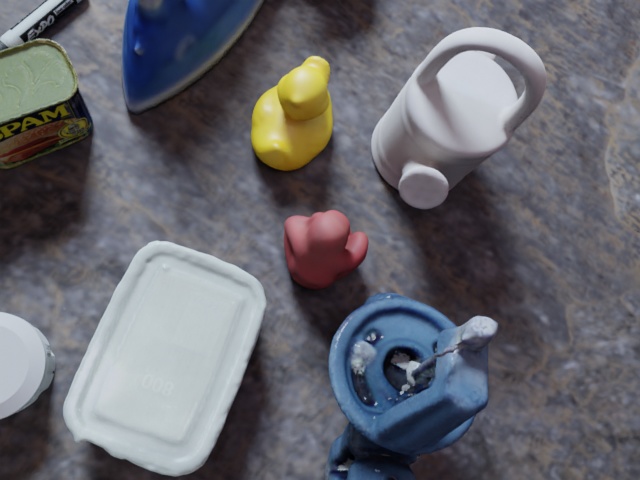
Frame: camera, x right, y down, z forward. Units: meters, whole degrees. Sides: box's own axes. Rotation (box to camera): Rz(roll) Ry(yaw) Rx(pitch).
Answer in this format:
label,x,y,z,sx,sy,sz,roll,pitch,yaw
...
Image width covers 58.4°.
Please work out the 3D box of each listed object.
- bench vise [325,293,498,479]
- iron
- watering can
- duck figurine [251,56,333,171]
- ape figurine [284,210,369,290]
label,x,y,z,sx,sy,sz,roll,pitch,yaw
bench vise,0.073,0.132,0.411,0.121,0.219,0.207,-5,78,-12
iron,-0.112,-0.247,0.505,0.119,0.141,0.258,24,73,-5
watering can,0.117,-0.104,0.490,0.101,0.194,0.173,8,75,-9
duck figurine,-0.021,-0.120,0.522,0.077,0.086,0.105,27,73,-4
ape figurine,0.005,0.002,0.495,0.078,0.092,0.076,35,73,-1
